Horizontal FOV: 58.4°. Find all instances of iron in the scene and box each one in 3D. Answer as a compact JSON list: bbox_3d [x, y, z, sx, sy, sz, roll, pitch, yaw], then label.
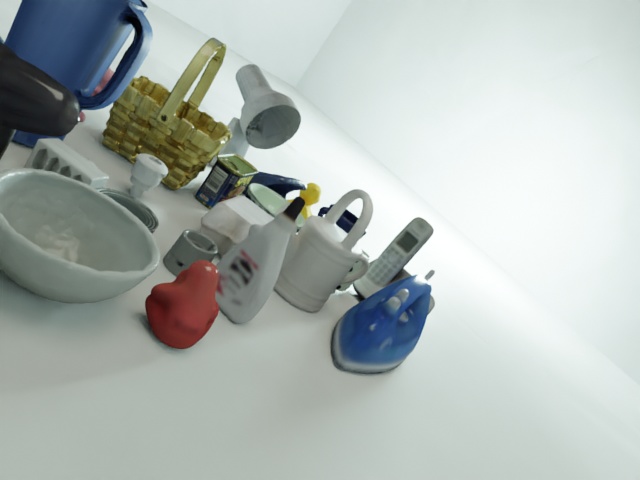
[{"bbox_3d":[0.110,0.111,0.867,0.118,0.141,0.259,40,16,14],"label":"iron"}]

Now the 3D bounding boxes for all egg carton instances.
[{"bbox_3d":[-0.119,-0.013,0.874,0.107,0.069,0.150,37,16,2],"label":"egg carton"}]

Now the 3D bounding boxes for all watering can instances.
[{"bbox_3d":[0.009,0.004,0.863,0.174,0.194,0.100,17,24,-49],"label":"watering can"}]

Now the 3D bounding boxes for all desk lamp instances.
[{"bbox_3d":[-0.158,-0.243,1.180,0.118,0.213,0.202,15,26,-52],"label":"desk lamp"}]

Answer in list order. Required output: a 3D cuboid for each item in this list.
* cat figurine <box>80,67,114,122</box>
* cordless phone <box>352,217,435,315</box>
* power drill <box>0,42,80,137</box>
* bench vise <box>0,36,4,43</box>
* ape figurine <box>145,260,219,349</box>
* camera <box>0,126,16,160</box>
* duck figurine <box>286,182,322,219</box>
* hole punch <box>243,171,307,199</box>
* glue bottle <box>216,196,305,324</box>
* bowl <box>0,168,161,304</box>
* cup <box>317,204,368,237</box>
[{"bbox_3d":[-0.390,-0.261,0.920,0.128,0.117,0.067,18,24,-48],"label":"cat figurine"},{"bbox_3d":[0.162,0.060,1.041,0.147,0.185,0.094,43,17,24],"label":"cordless phone"},{"bbox_3d":[-0.308,-0.077,0.406,0.230,0.208,0.075,35,16,-5],"label":"power drill"},{"bbox_3d":[-0.465,-0.303,0.697,0.121,0.219,0.208,43,17,23],"label":"bench vise"},{"bbox_3d":[-0.134,0.060,0.593,0.078,0.092,0.076,30,17,-22],"label":"ape figurine"},{"bbox_3d":[-0.420,-0.169,0.629,0.143,0.100,0.137,44,18,25],"label":"camera"},{"bbox_3d":[-0.031,-0.082,1.225,0.078,0.086,0.104,33,16,-11],"label":"duck figurine"},{"bbox_3d":[-0.097,-0.109,1.150,0.101,0.091,0.109,43,17,24],"label":"hole punch"},{"bbox_3d":[-0.071,0.016,0.700,0.078,0.173,0.037,42,17,20],"label":"glue bottle"},{"bbox_3d":[-0.243,0.008,0.543,0.168,0.074,0.167,33,16,-11],"label":"bowl"},{"bbox_3d":[0.024,-0.014,1.129,0.118,0.095,0.091,22,21,-41],"label":"cup"}]
